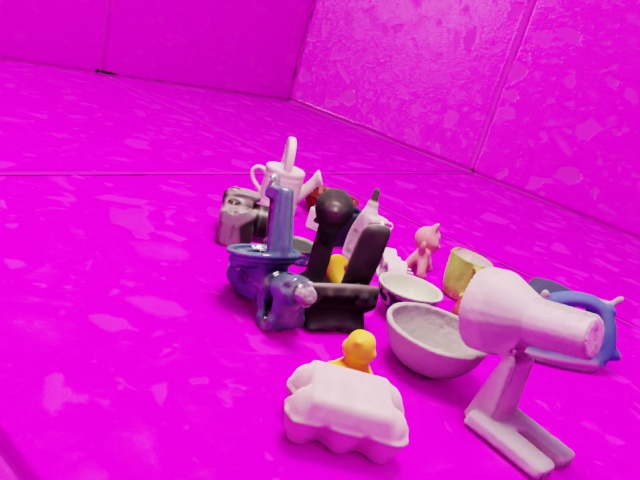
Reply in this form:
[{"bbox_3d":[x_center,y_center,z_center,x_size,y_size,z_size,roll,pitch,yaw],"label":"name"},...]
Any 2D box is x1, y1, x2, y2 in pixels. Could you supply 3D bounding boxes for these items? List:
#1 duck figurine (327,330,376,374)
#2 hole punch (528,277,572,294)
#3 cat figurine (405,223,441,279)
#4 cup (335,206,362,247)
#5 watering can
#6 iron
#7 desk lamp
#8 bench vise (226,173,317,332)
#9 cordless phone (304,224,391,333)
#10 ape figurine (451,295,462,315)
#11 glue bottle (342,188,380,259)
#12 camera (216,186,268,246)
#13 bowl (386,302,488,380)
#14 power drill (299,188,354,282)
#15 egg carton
[{"bbox_3d":[0.046,0.165,0.779,0.077,0.086,0.105,22,19,15],"label":"duck figurine"},{"bbox_3d":[0.482,0.141,1.207,0.108,0.091,0.101,22,19,15],"label":"hole punch"},{"bbox_3d":[0.242,0.014,1.323,0.067,0.118,0.128,22,19,15],"label":"cat figurine"},{"bbox_3d":[0.039,-0.038,1.335,0.092,0.095,0.117,1,24,-38],"label":"cup"},{"bbox_3d":[-0.081,-0.160,1.424,0.173,0.194,0.100,5,22,-31],"label":"watering can"},{"bbox_3d":[0.445,0.152,1.068,0.259,0.141,0.118,10,20,-17],"label":"iron"},{"bbox_3d":[0.274,0.165,0.774,0.118,0.213,0.202,-1,25,-42],"label":"desk lamp"},{"bbox_3d":[-0.057,0.018,0.899,0.206,0.220,0.122,28,22,30],"label":"bench vise"},{"bbox_3d":[0.035,0.053,0.934,0.148,0.185,0.093,4,22,-32],"label":"cordless phone"},{"bbox_3d":[0.289,0.125,1.088,0.076,0.092,0.077,8,20,-22],"label":"ape figurine"},{"bbox_3d":[0.100,-0.030,1.241,0.037,0.173,0.077,3,23,-35],"label":"glue bottle"},{"bbox_3d":[-0.142,-0.047,1.199,0.137,0.101,0.143,12,19,-12],"label":"camera"},{"bbox_3d":[0.174,0.168,0.897,0.167,0.075,0.167,15,19,-5],"label":"bowl"},{"bbox_3d":[0.009,0.004,1.015,0.075,0.208,0.229,16,19,-2],"label":"power drill"},{"bbox_3d":[0.030,0.203,0.683,0.150,0.069,0.107,15,19,-5],"label":"egg carton"}]
